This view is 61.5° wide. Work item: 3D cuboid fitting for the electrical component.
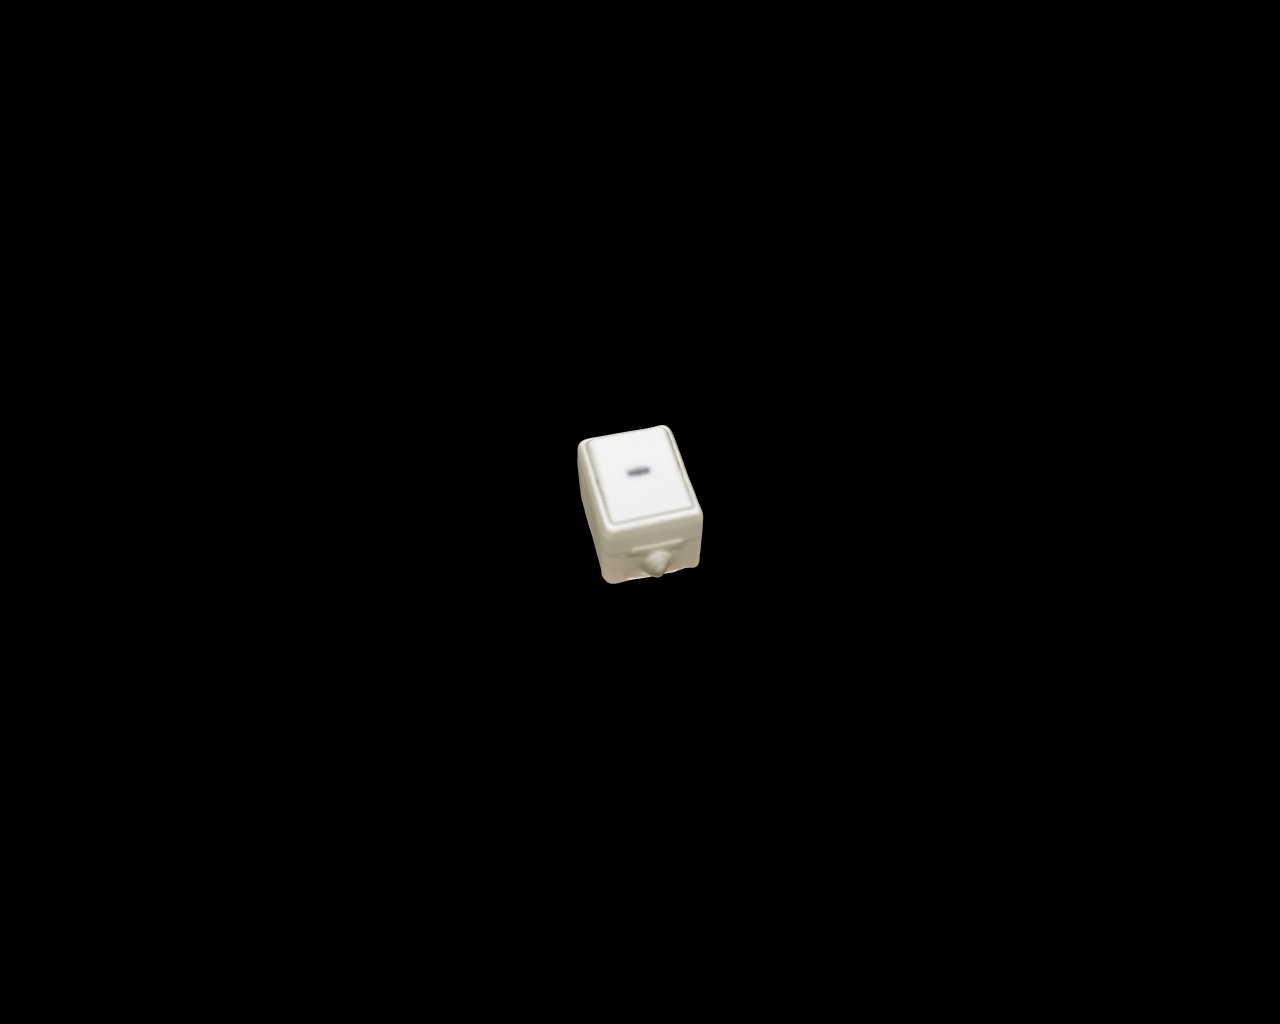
[{"bbox_3d":[0.001,-0.003,0.650,0.062,0.096,0.061,-11,-39,-9],"label":"electrical component"}]
